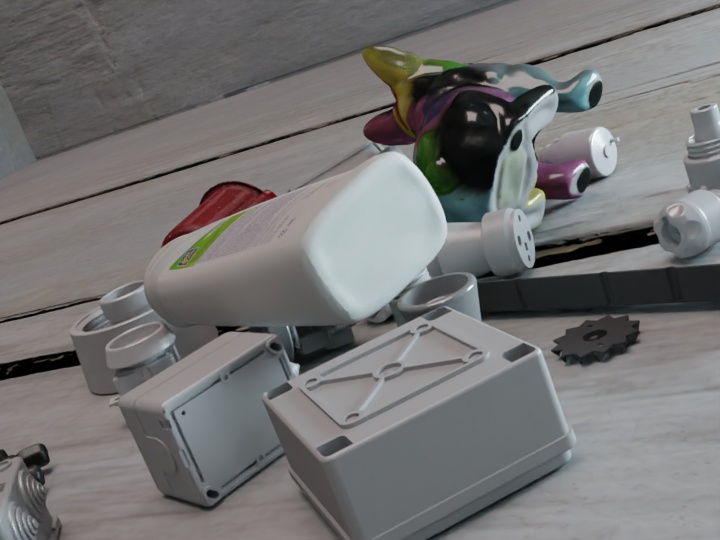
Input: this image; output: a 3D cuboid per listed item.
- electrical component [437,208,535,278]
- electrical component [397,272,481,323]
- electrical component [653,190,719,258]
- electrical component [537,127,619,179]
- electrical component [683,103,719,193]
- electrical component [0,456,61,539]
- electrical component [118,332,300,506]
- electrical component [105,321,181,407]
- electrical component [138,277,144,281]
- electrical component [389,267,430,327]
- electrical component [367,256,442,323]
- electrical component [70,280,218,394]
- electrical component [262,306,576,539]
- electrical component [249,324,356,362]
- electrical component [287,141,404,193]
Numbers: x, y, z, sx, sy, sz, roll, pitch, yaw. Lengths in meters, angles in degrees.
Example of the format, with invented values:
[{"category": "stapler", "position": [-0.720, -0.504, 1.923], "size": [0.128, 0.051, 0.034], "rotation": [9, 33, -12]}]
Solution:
[{"category": "electrical component", "position": [0.085, -0.016, 0.724], "size": [0.055, 0.045, 0.045], "rotation": [-13, 17, 26]}, {"category": "electrical component", "position": [0.049, 0.035, 0.578], "size": [0.045, 0.055, 0.045], "rotation": [-20, 16, 6]}, {"category": "electrical component", "position": [0.207, -0.032, 0.641], "size": [0.061, 0.035, 0.035], "rotation": [-25, 16, -25]}, {"category": "electrical component", "position": [0.172, -0.092, 0.879], "size": [0.078, 0.040, 0.040], "rotation": [-5, 22, 44]}, {"category": "electrical component", "position": [0.234, -0.078, 0.707], "size": [0.048, 0.062, 0.048], "rotation": [-20, 15, 6]}, {"category": "electrical component", "position": [-0.209, 0.146, 0.554], "size": [0.100, 0.048, 0.099], "rotation": [-22, 15, -4]}, {"category": "electrical component", "position": [-0.075, 0.076, 0.591], "size": [0.096, 0.061, 0.061], "rotation": [-32, 19, -35]}, {"category": "electrical component", "position": [-0.139, 0.068, 0.714], "size": [0.066, 0.055, 0.048], "rotation": [-22, 15, -2]}, {"category": "electrical component", "position": [-0.182, 0.031, 0.918], "size": [0.045, 0.045, 0.055], "rotation": [-10, 18, 35]}, {"category": "electrical component", "position": [0.033, 0.013, 0.662], "size": [0.035, 0.061, 0.035], "rotation": [-20, 16, 6]}, {"category": "electrical component", "position": [0.023, 0.007, 0.740], "size": [0.065, 0.044, 0.044], "rotation": [-38, 22, -34]}, {"category": "electrical component", "position": [-0.171, 0.043, 0.831], "size": [0.108, 0.060, 0.108], "rotation": [-20, 15, 6]}, {"category": "electrical component", "position": [0.023, 0.070, 0.493], "size": [0.109, 0.056, 0.109], "rotation": [-25, 16, -14]}, {"category": "electrical component", "position": [-0.041, 0.036, 0.715], "size": [0.055, 0.048, 0.066], "rotation": [-19, 14, -23]}, {"category": "electrical component", "position": [-0.004, -0.055, 0.925], "size": [0.121, 0.078, 0.063], "rotation": [-36, -8, -44]}]
